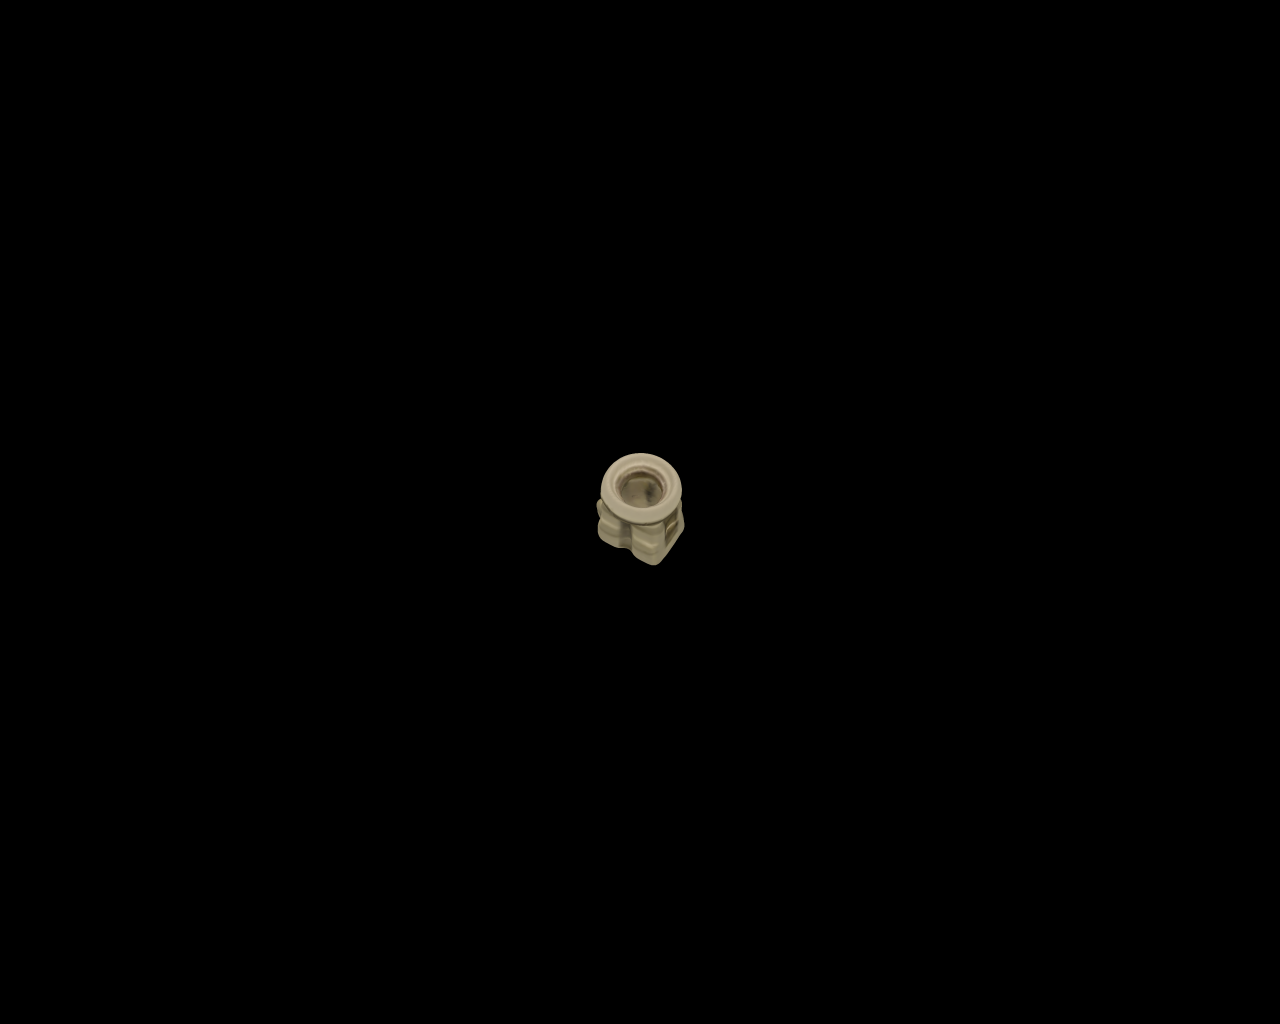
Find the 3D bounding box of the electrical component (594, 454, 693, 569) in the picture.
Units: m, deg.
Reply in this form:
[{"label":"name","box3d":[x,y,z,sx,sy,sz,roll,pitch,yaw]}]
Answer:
[{"label":"electrical component","box3d":[0.001,-0.003,0.650,0.066,0.048,0.055,26,-30,17]}]
